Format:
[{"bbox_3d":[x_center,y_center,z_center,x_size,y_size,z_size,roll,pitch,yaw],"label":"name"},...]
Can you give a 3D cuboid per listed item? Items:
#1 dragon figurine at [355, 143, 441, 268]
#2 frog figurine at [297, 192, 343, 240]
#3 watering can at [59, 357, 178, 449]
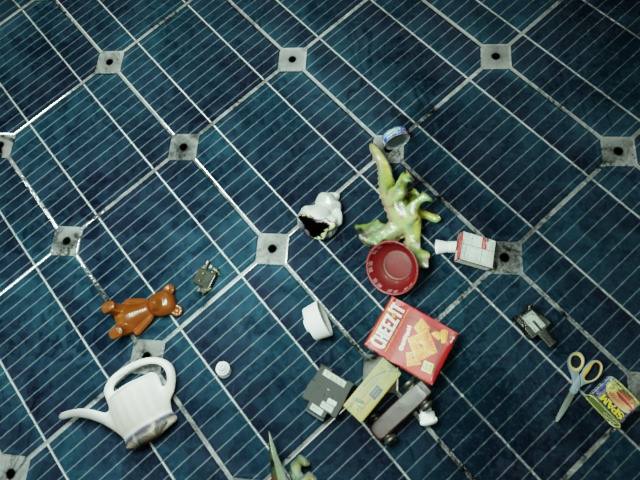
[{"bbox_3d":[0.210,-0.084,1.573,0.242,0.121,0.415,-41,70,2],"label":"dragon figurine"},{"bbox_3d":[0.005,-0.081,1.610,0.137,0.120,0.163,1,36,17],"label":"frog figurine"},{"bbox_3d":[-0.555,0.488,1.468,0.348,0.102,0.227,-32,70,-4],"label":"watering can"}]
